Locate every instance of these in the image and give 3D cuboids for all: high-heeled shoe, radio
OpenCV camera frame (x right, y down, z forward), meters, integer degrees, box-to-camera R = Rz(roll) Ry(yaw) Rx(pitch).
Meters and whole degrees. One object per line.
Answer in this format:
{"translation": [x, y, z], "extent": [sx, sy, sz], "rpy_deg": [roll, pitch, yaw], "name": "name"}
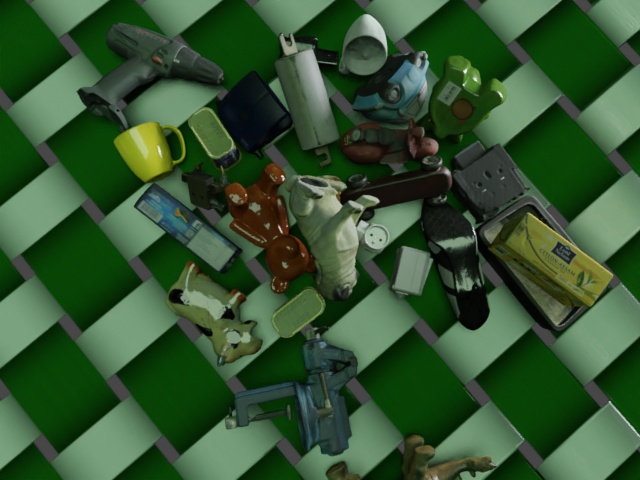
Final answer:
{"translation": [0.248, 0.042, 1.000], "extent": [0.086, 0.145, 0.249], "rpy_deg": [-16, 56, 1], "name": "high-heeled shoe"}
{"translation": [0.397, 0.040, 0.981], "extent": [0.131, 0.073, 0.229], "rpy_deg": [-37, 86, -3], "name": "radio"}

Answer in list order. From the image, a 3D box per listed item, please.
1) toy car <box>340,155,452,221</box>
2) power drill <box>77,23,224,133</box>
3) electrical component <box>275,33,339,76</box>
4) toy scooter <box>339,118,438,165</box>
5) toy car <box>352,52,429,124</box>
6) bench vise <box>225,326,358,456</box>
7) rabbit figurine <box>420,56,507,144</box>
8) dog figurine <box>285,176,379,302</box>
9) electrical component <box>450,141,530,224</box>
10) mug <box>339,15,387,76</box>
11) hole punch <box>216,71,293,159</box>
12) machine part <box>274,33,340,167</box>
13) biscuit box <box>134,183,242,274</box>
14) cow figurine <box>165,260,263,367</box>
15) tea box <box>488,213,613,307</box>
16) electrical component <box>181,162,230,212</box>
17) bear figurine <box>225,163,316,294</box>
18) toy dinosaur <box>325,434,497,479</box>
{"translation": [0.138, -0.094, 0.983], "extent": [0.202, 0.053, 0.089], "rpy_deg": [-12, 126, 10], "name": "toy car"}
{"translation": [-0.324, -0.296, 0.991], "extent": [0.232, 0.086, 0.207], "rpy_deg": [32, 74, 7], "name": "power drill"}
{"translation": [-0.025, -0.349, 1.031], "extent": [0.119, 0.048, 0.074], "rpy_deg": [5, 85, 0], "name": "electrical component"}
{"translation": [0.127, -0.179, 0.971], "extent": [0.184, 0.135, 0.075], "rpy_deg": [3, 85, 1], "name": "toy scooter"}
{"translation": [0.144, -0.272, 1.003], "extent": [0.161, 0.109, 0.102], "rpy_deg": [-50, 122, -14], "name": "toy car"}
{"translation": [-0.047, 0.269, 0.932], "extent": [0.241, 0.129, 0.223], "rpy_deg": [-9, 87, -9], "name": "bench vise"}
{"translation": [0.261, -0.253, 0.983], "extent": [0.121, 0.170, 0.159], "rpy_deg": [25, 126, 4], "name": "rabbit figurine"}
{"translation": [-0.002, -0.001, 0.927], "extent": [0.173, 0.121, 0.190], "rpy_deg": [30, 114, 29], "name": "dog figurine"}
{"translation": [0.305, -0.113, 1.005], "extent": [0.115, 0.058, 0.134], "rpy_deg": [-35, 86, -6], "name": "electrical component"}
{"translation": [0.079, -0.366, 1.016], "extent": [0.081, 0.109, 0.107], "rpy_deg": [27, 47, -21], "name": "mug"}
{"translation": [-0.124, -0.236, 1.001], "extent": [0.116, 0.092, 0.142], "rpy_deg": [-37, 89, 0], "name": "hole punch"}
{"translation": [-0.022, -0.254, 0.983], "extent": [0.079, 0.079, 0.243], "rpy_deg": [-20, 104, -2], "name": "machine part"}
{"translation": [-0.241, -0.020, 0.989], "extent": [0.203, 0.063, 0.059], "rpy_deg": [38, 86, 4], "name": "biscuit box"}
{"translation": [-0.188, 0.140, 0.963], "extent": [0.195, 0.085, 0.127], "rpy_deg": [34, 79, 0], "name": "cow figurine"}
{"translation": [0.380, 0.035, 0.897], "extent": [0.170, 0.098, 0.068], "rpy_deg": [37, 85, 2], "name": "tea box"}
{"translation": [-0.209, -0.100, 0.991], "extent": [0.102, 0.045, 0.078], "rpy_deg": [15, 126, 35], "name": "electrical component"}
{"translation": [-0.082, -0.014, 0.958], "extent": [0.120, 0.132, 0.196], "rpy_deg": [-28, 78, -23], "name": "bear figurine"}
{"translation": [0.087, 0.483, 0.922], "extent": [0.472, 0.105, 0.198], "rpy_deg": [-22, 88, 2], "name": "toy dinosaur"}
